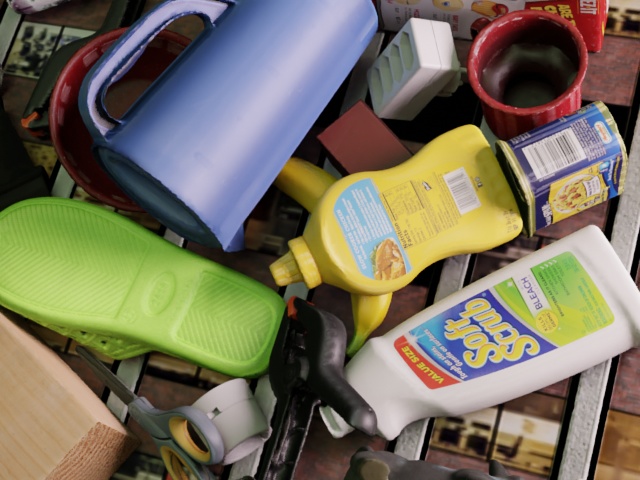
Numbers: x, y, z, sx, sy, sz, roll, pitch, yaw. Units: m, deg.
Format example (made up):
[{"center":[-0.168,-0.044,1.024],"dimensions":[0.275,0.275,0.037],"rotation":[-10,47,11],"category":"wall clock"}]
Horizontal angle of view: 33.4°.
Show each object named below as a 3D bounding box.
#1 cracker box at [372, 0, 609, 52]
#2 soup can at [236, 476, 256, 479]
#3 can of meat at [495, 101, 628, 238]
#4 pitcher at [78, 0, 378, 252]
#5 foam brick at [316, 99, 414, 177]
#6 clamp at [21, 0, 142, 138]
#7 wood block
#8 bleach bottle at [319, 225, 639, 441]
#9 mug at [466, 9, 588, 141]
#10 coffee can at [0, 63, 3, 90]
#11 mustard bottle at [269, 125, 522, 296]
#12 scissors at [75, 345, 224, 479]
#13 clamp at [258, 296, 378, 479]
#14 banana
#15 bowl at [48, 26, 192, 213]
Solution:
[{"center":[0.125,-0.229,0.870],"dimensions":[0.214,0.164,0.072],"rotation":[8,74,18],"category":"cracker box"},{"center":[-0.043,0.236,0.793],"dimensions":[0.068,0.068,0.102],"rotation":[-44,66,-4],"category":"soup can"},{"center":[0.186,-0.054,0.823],"dimensions":[0.084,0.102,0.057],"rotation":[-24,66,3],"category":"can of meat"},{"center":[-0.068,-0.125,0.860],"dimensions":[0.145,0.149,0.242],"rotation":[32,75,18],"category":"pitcher"},{"center":[0.043,-0.068,0.891],"dimensions":[0.051,0.053,0.078],"rotation":[-39,66,-2],"category":"foam brick"},{"center":[-0.184,-0.162,0.996],"dimensions":[0.210,0.036,0.165],"rotation":[-45,68,-5],"category":"clamp"},{"center":[-0.258,0.124,0.879],"dimensions":[0.206,0.090,0.090],"rotation":[40,84,23],"category":"wood block"},{"center":[0.119,0.089,0.810],"dimensions":[0.251,0.068,0.102],"rotation":[-28,66,6],"category":"bleach bottle"},{"center":[0.162,-0.134,0.869],"dimensions":[0.093,0.081,0.117],"rotation":[-40,66,-2],"category":"mug"},{"center":[-0.384,-0.186,1.021],"dimensions":[0.103,0.102,0.140],"rotation":[-41,66,-3],"category":"coffee can"},{"center":[0.051,-0.010,0.825],"dimensions":[0.191,0.058,0.096],"rotation":[-24,85,-3],"category":"mustard bottle"},{"center":[-0.135,0.131,0.855],"dimensions":[0.016,0.096,0.202],"rotation":[-23,60,-39],"category":"scissors"},{"center":[-0.014,0.117,0.812],"dimensions":[0.120,0.039,0.171],"rotation":[-43,30,19],"category":"clamp"},{"center":[0.012,-0.004,0.884],"dimensions":[0.069,0.037,0.198],"rotation":[-26,66,3],"category":"banana"},{"center":[-0.155,-0.102,0.934],"dimensions":[0.162,0.055,0.162],"rotation":[1,87,-14],"category":"bowl"}]
